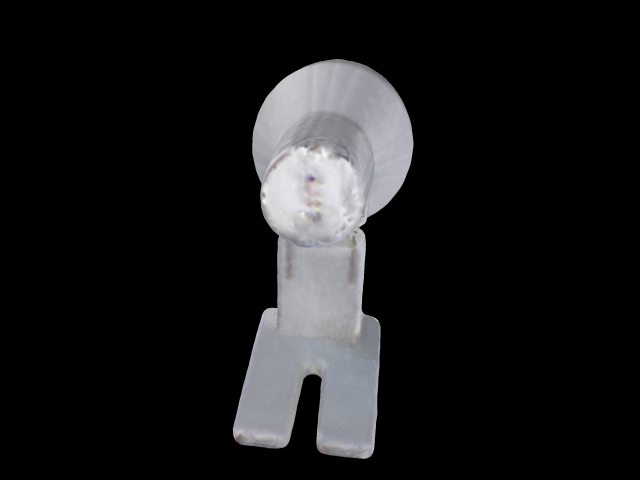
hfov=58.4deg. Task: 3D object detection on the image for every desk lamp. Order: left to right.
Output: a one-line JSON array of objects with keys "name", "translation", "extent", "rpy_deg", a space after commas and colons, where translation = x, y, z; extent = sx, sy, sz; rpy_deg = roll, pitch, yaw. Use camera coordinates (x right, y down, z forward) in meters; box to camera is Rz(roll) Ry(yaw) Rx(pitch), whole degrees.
[{"name": "desk lamp", "translation": [0.004, 0.001, 0.400], "extent": [0.118, 0.214, 0.203], "rpy_deg": [3, 37, 4]}]
